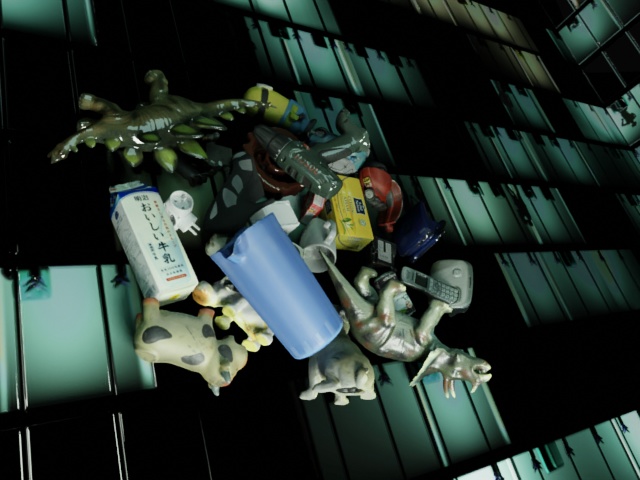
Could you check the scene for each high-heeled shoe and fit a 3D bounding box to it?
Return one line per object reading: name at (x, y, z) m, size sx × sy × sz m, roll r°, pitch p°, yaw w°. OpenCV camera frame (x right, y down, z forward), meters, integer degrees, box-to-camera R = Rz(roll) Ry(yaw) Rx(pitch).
high-heeled shoe at (-0.182, -0.095, 1.062) m, size 0.145 × 0.086 × 0.249 m, roll -22°, pitch 37°, yaw -12°

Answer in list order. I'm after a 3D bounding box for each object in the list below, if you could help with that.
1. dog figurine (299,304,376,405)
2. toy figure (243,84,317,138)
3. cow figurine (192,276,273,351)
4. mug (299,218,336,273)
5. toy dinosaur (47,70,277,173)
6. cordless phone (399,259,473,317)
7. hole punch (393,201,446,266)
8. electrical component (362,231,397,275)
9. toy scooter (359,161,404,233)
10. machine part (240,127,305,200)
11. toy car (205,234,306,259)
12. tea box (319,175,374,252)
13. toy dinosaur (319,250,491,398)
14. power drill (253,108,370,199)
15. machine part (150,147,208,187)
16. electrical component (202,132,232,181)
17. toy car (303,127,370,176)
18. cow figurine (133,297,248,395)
dog figurine at (0.039, 0.194, 0.996) m, size 0.121 × 0.172 × 0.190 m, roll 23°, pitch 57°, yaw -34°
toy figure at (-0.100, -0.307, 1.294) m, size 0.180 × 0.082 × 0.089 m, roll 31°, pitch 46°, yaw -17°
cow figurine at (-0.148, 0.118, 0.983) m, size 0.167 × 0.068 × 0.098 m, roll 42°, pitch 41°, yaw -9°
mug at (-0.002, -0.003, 1.145) m, size 0.081 × 0.109 × 0.107 m, roll 19°, pitch 38°, yaw -17°
toy dinosaur at (-0.298, -0.233, 1.062) m, size 0.199 × 0.105 × 0.471 m, roll 44°, pitch 53°, yaw 17°
cordless phone at (0.270, 0.090, 1.282) m, size 0.184 × 0.088 × 0.146 m, roll 26°, pitch 50°, yaw -13°
hole punch at (0.234, -0.018, 1.299) m, size 0.092 × 0.142 × 0.116 m, roll 42°, pitch 33°, yaw -6°
electrical component at (0.139, 0.023, 1.259) m, size 0.075 × 0.048 × 0.119 m, roll 23°, pitch 52°, yaw -21°
toy scooter at (0.154, -0.098, 1.316) m, size 0.183 × 0.075 × 0.135 m, roll 40°, pitch 49°, yaw -43°
machine part at (-0.101, -0.173, 1.219) m, size 0.179 × 0.056 × 0.179 m, roll 17°, pitch 54°, yaw -24°
toy car at (-0.124, 0.024, 1.057) m, size 0.201 × 0.073 × 0.056 m, roll 11°, pitch 57°, yaw -29°
tea box at (0.053, -0.064, 1.243) m, size 0.098 × 0.068 × 0.170 m, roll 6°, pitch 57°, yaw -31°
toy dinosaur at (0.148, 0.181, 1.107) m, size 0.405 × 0.131 × 0.192 m, roll 24°, pitch 86°, yaw 0°
power drill at (-0.005, -0.212, 1.190) m, size 0.207 × 0.086 × 0.232 m, roll -35°, pitch 76°, yaw -31°
machine part at (-0.288, -0.161, 1.092) m, size 0.139 × 0.039 × 0.084 m, roll 41°, pitch 37°, yaw 8°
electrical component at (-0.221, -0.179, 1.147) m, size 0.078 × 0.045 × 0.102 m, roll 13°, pitch 54°, yaw -25°
toy car at (0.033, -0.197, 1.299) m, size 0.162 × 0.109 × 0.103 m, roll 18°, pitch 69°, yaw -13°
cow figurine at (-0.210, 0.179, 0.889) m, size 0.195 × 0.085 × 0.127 m, roll 18°, pitch 46°, yaw -27°
